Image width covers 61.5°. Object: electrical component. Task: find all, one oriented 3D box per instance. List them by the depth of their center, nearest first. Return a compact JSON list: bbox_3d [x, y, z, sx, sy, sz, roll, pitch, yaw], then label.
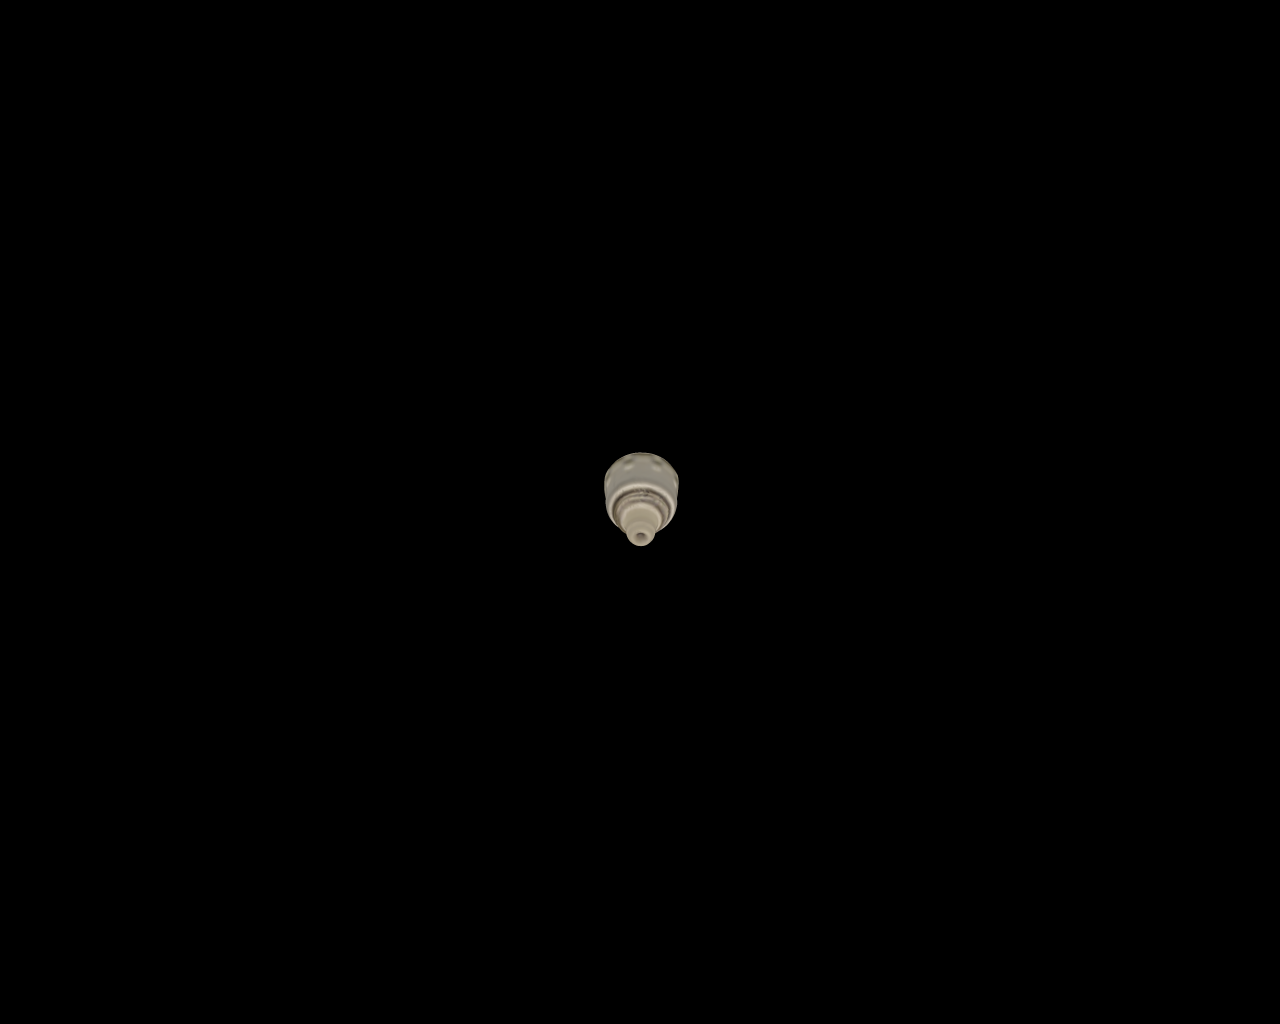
[{"bbox_3d":[0.001,-0.003,0.650,0.048,0.048,0.062,0,37,0],"label":"electrical component"}]
